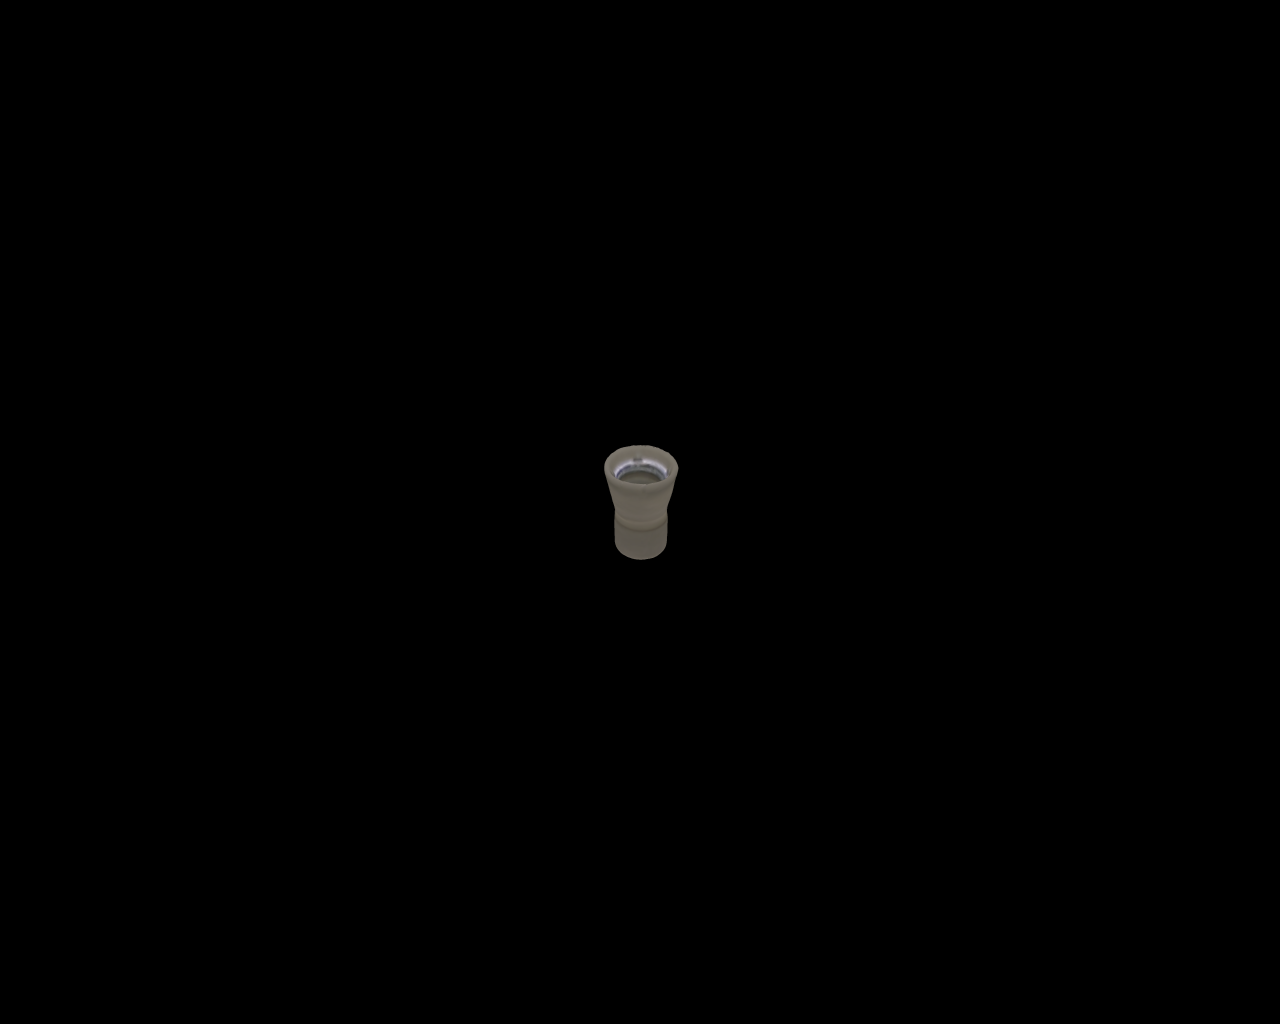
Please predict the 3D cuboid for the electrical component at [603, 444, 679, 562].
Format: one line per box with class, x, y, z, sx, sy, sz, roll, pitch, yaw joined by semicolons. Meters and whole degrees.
electrical component;0.001;-0.003;0.650;0.044;0.065;0.044;0;38;0
